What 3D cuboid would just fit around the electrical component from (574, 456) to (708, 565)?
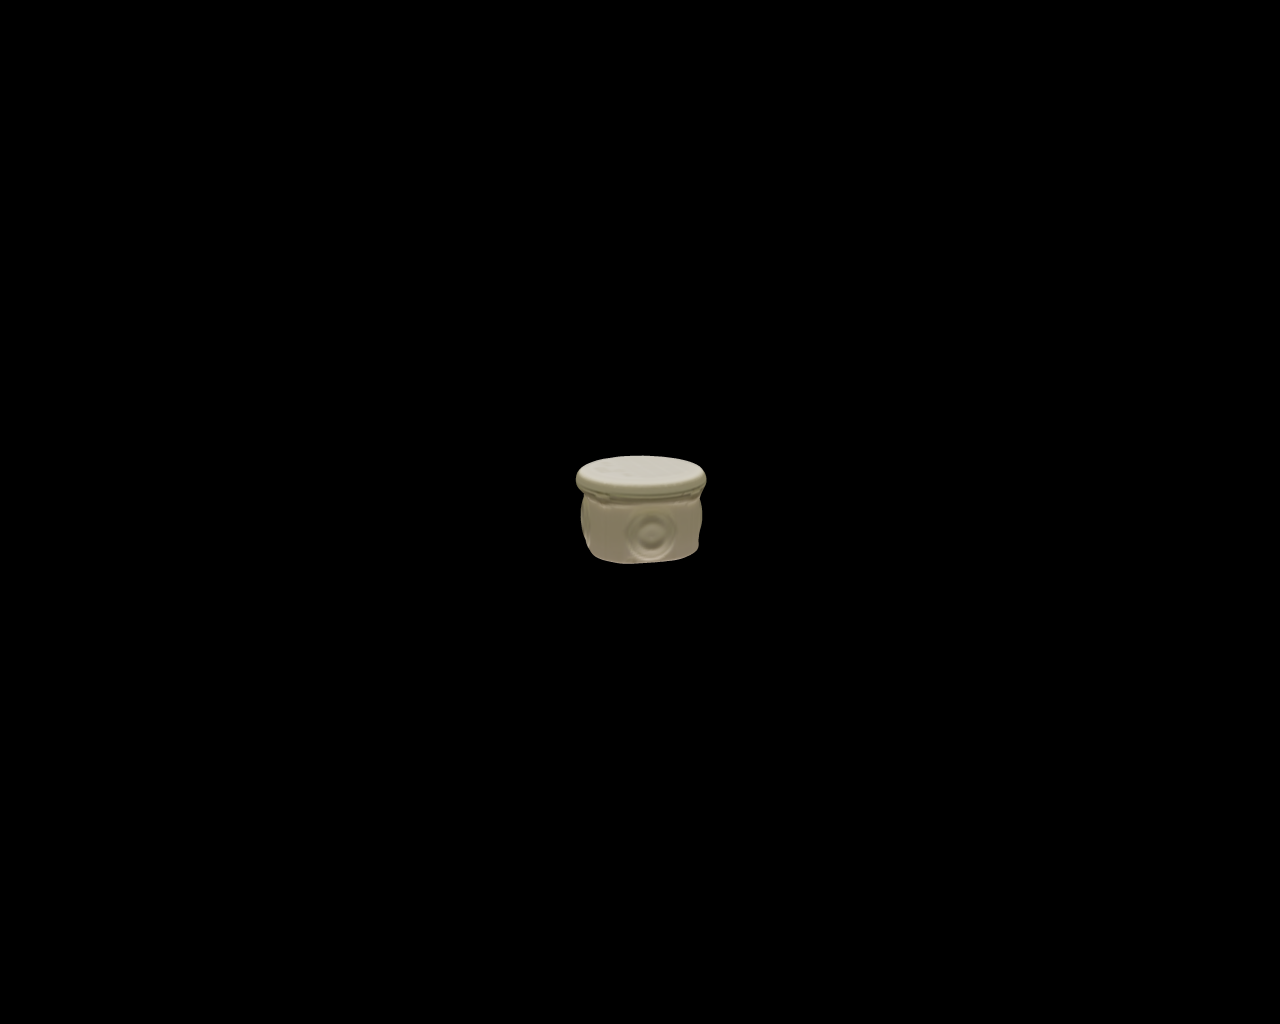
[{"bbox_3d":[0.001,-0.003,0.650,0.080,0.051,0.080,0,15,0],"label":"electrical component"}]
